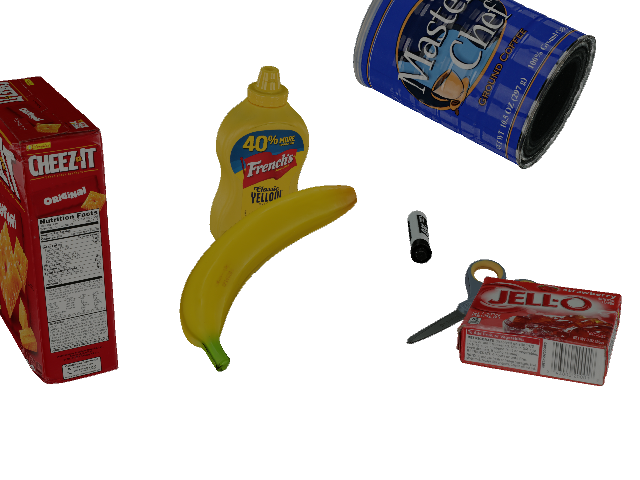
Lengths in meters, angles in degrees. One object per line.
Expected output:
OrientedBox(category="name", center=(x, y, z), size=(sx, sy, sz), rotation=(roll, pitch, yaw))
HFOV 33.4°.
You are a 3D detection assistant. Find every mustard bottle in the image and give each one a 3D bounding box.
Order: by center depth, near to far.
OrientedBox(category="mustard bottle", center=(-0.060, -0.087, 1.099), size=(0.096, 0.192, 0.058), rotation=(-5, 31, -20))

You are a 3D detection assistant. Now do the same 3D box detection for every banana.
OrientedBox(category="banana", center=(-0.047, 0.015, 0.787), size=(0.070, 0.197, 0.037), rotation=(29, -36, 11))

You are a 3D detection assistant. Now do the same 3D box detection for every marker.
OrientedBox(category="marker", center=(0.091, -0.004, 0.990), size=(0.020, 0.020, 0.121), rotation=(0, 16, 3))

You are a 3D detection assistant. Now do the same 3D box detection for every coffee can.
OrientedBox(category="coffee can", center=(0.109, -0.128, 0.765), size=(0.140, 0.103, 0.102), rotation=(31, 12, 21))

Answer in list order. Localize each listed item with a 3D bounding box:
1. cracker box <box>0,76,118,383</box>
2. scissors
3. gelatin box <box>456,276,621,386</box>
OrientedBox(category="cracker box", center=(-0.234, -0.011, 0.893), size=(0.072, 0.214, 0.164), rotation=(-13, 28, -27))
OrientedBox(category="scissors", center=(0.152, 0.062, 1.154), size=(0.201, 0.016, 0.096), rotation=(-10, 40, -29))
OrientedBox(category="gelatin box", center=(0.136, 0.053, 0.660), size=(0.089, 0.030, 0.073), rotation=(8, 25, 19))
